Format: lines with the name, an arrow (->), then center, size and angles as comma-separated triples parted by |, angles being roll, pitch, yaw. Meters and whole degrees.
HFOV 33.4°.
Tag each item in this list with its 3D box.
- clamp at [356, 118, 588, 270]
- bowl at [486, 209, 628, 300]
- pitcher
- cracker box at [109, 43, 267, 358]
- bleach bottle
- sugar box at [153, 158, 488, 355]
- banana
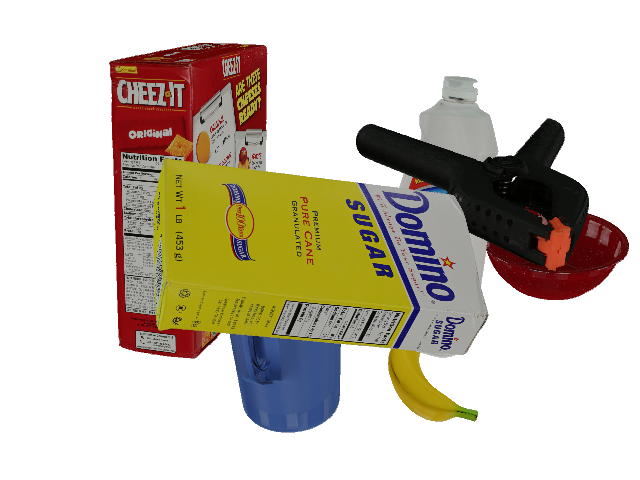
clamp -> 0.115, -0.040, 0.742 | 0.164, 0.036, 0.210 | -1, 27, -5
bowl -> 0.253, 0.020, 1.175 | 0.162, 0.055, 0.162 | -1, 27, 0
pitcher -> -0.042, 0.084, 1.115 | 0.149, 0.243, 0.145 | -15, 31, -20
cracker box -> -0.098, -0.038, 0.820 | 0.072, 0.214, 0.164 | 5, 15, 15
bleach bottle -> 0.106, -0.025, 0.980 | 0.103, 0.251, 0.067 | 18, 21, 35
sugar box -> -0.002, 0.009, 0.588 | 0.176, 0.093, 0.048 | 4, -42, -14
banana -> 0.114, 0.160, 1.246 | 0.069, 0.037, 0.198 | 9, 22, -20
